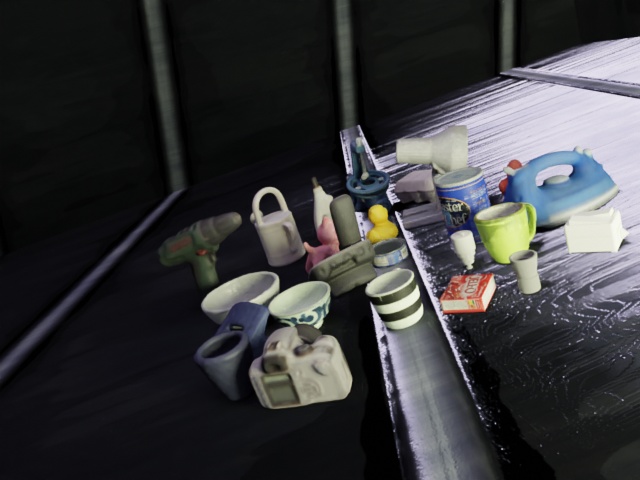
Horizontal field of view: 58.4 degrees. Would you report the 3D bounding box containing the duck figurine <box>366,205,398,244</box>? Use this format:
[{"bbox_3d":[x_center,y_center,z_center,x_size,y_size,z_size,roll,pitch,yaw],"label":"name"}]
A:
[{"bbox_3d":[0.140,-0.040,1.372,0.077,0.086,0.105,-7,21,32],"label":"duck figurine"}]

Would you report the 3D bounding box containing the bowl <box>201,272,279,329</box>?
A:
[{"bbox_3d":[-0.152,0.134,1.174,0.167,0.075,0.167,-17,18,6],"label":"bowl"}]

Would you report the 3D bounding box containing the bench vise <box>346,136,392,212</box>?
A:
[{"bbox_3d":[0.106,-0.178,1.595,0.122,0.220,0.206,-30,21,-30],"label":"bench vise"}]

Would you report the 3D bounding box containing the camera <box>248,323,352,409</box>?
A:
[{"bbox_3d":[-0.026,0.176,0.882,0.143,0.101,0.137,-13,19,19],"label":"camera"}]

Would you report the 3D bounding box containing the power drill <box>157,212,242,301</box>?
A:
[{"bbox_3d":[-0.246,0.052,1.289,0.229,0.209,0.076,-12,19,20],"label":"power drill"}]

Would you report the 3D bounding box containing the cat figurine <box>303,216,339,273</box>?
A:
[{"bbox_3d":[0.012,0.005,1.318,0.128,0.118,0.067,-31,22,-33],"label":"cat figurine"}]

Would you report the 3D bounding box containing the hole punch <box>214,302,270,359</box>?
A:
[{"bbox_3d":[-0.138,0.171,1.024,0.108,0.091,0.101,0,26,44],"label":"hole punch"}]

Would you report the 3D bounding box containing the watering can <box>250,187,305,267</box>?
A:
[{"bbox_3d":[-0.119,-0.039,1.453,0.172,0.194,0.101,-6,22,35],"label":"watering can"}]

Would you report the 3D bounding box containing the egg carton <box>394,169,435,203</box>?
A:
[{"bbox_3d":[0.282,-0.148,1.573,0.149,0.069,0.107,1,26,46],"label":"egg carton"}]

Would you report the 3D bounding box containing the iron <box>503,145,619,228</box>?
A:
[{"bbox_3d":[0.490,-0.122,1.173,0.258,0.142,0.118,-22,18,-9],"label":"iron"}]

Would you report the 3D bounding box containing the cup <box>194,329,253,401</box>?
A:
[{"bbox_3d":[-0.145,0.203,0.930,0.091,0.095,0.117,-19,18,-1],"label":"cup"}]

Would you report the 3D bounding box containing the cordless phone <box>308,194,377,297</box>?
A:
[{"bbox_3d":[0.031,0.009,1.175,0.148,0.185,0.093,-27,20,-23],"label":"cordless phone"}]

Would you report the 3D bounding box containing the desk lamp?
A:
[{"bbox_3d":[0.273,-0.156,1.373,0.203,0.214,0.118,-14,19,13],"label":"desk lamp"}]

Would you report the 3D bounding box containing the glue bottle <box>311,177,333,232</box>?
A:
[{"bbox_3d":[0.011,-0.083,1.486,0.078,0.173,0.037,-24,19,-16],"label":"glue bottle"}]

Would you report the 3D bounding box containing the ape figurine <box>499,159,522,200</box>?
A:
[{"bbox_3d":[0.461,-0.145,1.349,0.076,0.092,0.077,-27,20,-24],"label":"ape figurine"}]
